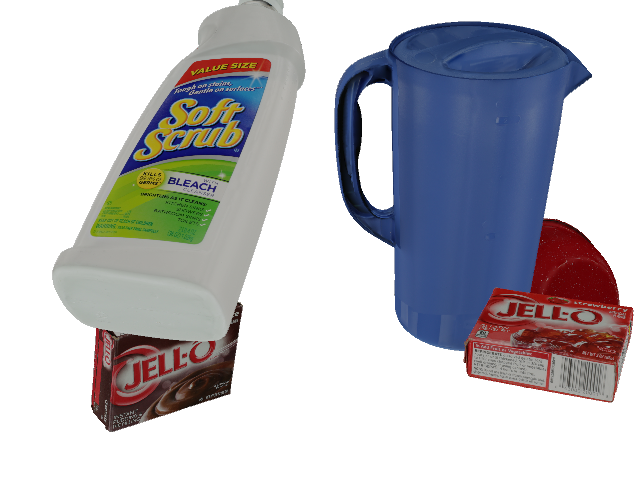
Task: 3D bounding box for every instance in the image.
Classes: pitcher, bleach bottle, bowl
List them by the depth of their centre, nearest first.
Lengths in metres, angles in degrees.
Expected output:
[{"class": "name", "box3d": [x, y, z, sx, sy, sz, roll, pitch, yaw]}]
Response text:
[{"class": "bleach bottle", "box3d": [-0.072, -0.062, 0.653, 0.102, 0.250, 0.068, 6, -35, 11]}, {"class": "pitcher", "box3d": [0.105, -0.040, 0.830, 0.149, 0.243, 0.144, 23, 36, 36]}, {"class": "bowl", "box3d": [0.221, 0.061, 0.985, 0.161, 0.162, 0.055, 0, 2, -26]}]

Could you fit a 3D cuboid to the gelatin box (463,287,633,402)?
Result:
[{"class": "gelatin box", "box3d": [0.139, 0.060, 0.646, 0.089, 0.030, 0.073, 9, 25, 20]}]

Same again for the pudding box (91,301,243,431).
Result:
[{"class": "pudding box", "box3d": [-0.120, 0.090, 0.830, 0.113, 0.090, 0.039, -15, 40, -36]}]
